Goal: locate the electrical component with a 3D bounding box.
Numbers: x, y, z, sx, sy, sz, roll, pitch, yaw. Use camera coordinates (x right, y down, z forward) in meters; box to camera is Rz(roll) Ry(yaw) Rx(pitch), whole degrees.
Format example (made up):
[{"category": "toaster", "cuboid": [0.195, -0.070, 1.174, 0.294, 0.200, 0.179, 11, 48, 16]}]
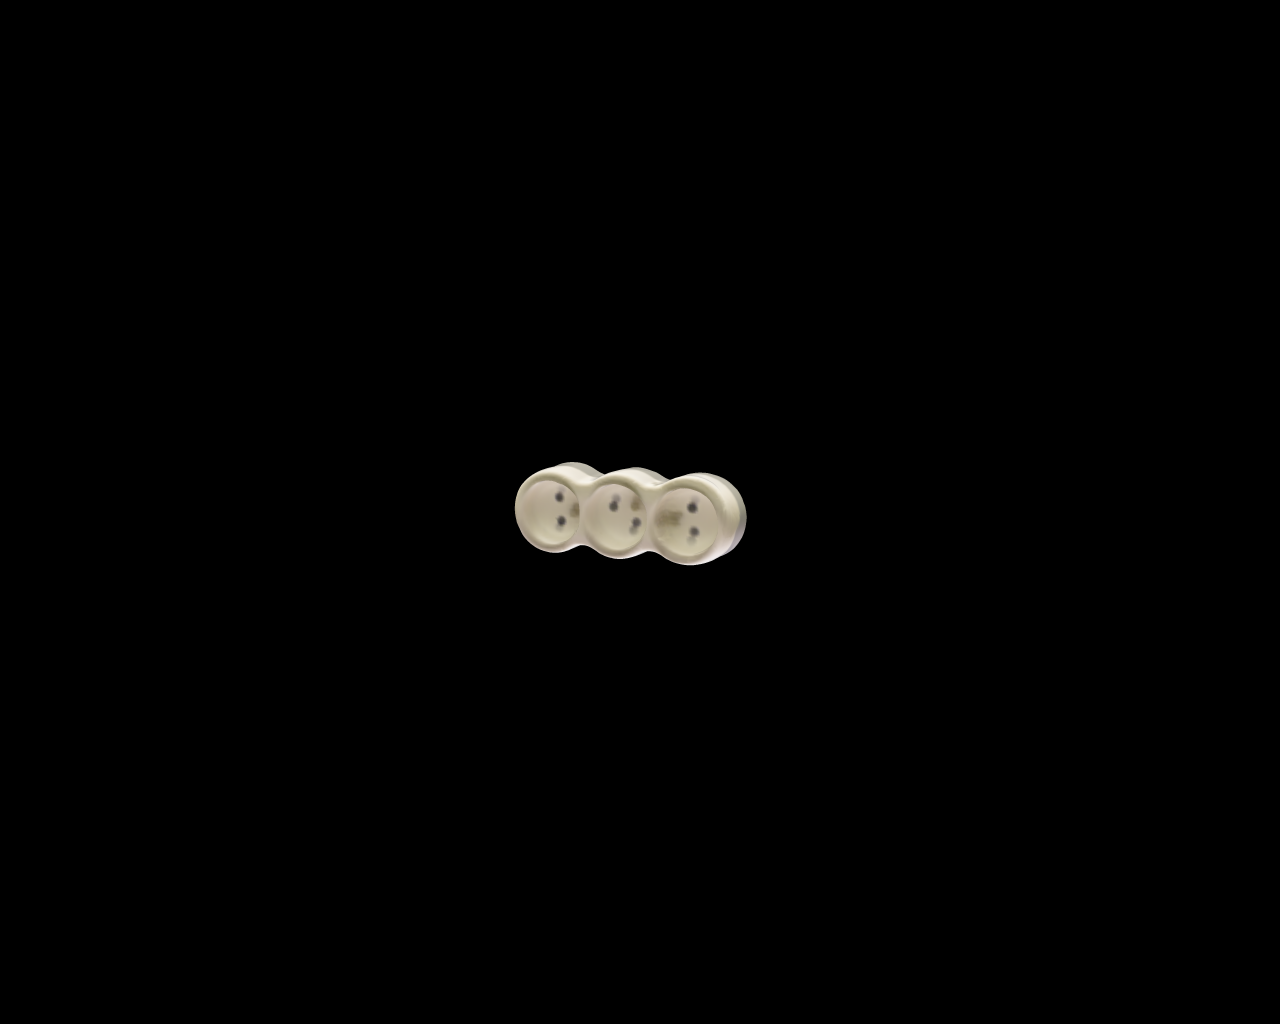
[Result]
[{"category": "electrical component", "cuboid": [0.001, -0.003, 0.650, 0.138, 0.052, 0.074, 5, 12, 24]}]
